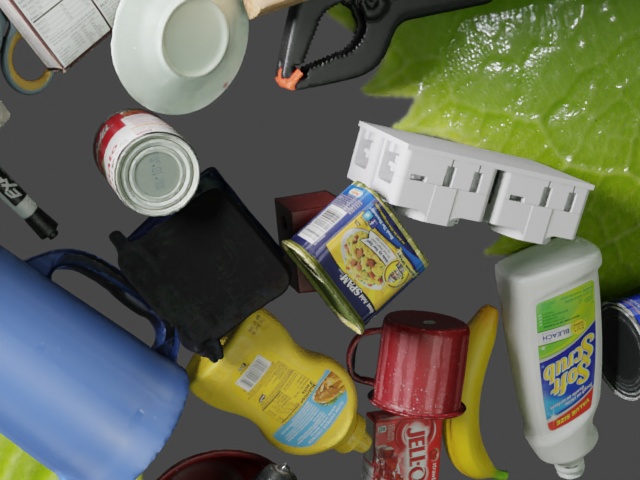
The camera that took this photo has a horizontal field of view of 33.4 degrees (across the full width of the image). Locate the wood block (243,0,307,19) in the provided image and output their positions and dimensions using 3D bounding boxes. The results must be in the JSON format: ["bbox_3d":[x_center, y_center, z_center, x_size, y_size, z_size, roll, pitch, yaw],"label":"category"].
[{"bbox_3d":[0.031,-0.248,0.827,0.206,0.090,0.091,-19,100,-6],"label":"wood block"}]

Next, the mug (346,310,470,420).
[{"bbox_3d":[0.083,0.112,0.994,0.117,0.093,0.081,7,100,4],"label":"mug"}]

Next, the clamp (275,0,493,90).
[{"bbox_3d":[0.048,-0.200,0.906,0.164,0.036,0.210,38,89,-21],"label":"clamp"}]

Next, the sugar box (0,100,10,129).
[{"bbox_3d":[-0.291,-0.144,0.754,0.048,0.093,0.176,-37,108,0],"label":"sugar box"}]

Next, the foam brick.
[{"bbox_3d":[-0.006,0.001,0.941,0.051,0.053,0.078,-11,108,-17],"label":"foam brick"}]

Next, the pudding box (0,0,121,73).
[{"bbox_3d":[-0.198,-0.197,0.801,0.090,0.039,0.113,-44,121,-17],"label":"pudding box"}]

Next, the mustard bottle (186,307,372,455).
[{"bbox_3d":[-0.023,0.142,0.973,0.191,0.058,0.096,38,91,-25],"label":"mustard bottle"}]

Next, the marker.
[{"bbox_3d":[-0.254,-0.044,0.852,0.020,0.020,0.121,-43,116,-4],"label":"marker"}]

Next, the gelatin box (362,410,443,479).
[{"bbox_3d":[0.081,0.209,1.049,0.073,0.030,0.089,-3,107,-20],"label":"gelatin box"}]

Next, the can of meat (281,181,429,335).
[{"bbox_3d":[0.031,0.013,0.896,0.084,0.058,0.102,-42,117,-9],"label":"can of meat"}]

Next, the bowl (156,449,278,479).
[{"bbox_3d":[-0.102,0.255,0.980,0.162,0.055,0.162,-6,108,-19],"label":"bowl"}]

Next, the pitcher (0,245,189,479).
[{"bbox_3d":[-0.228,0.082,0.851,0.145,0.149,0.242,-43,113,13],"label":"pitcher"}]

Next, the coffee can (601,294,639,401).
[{"bbox_3d":[0.361,0.096,1.079,0.140,0.103,0.103,-12,110,-17],"label":"coffee can"}]

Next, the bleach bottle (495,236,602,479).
[{"bbox_3d":[0.242,0.127,1.068,0.102,0.068,0.251,-20,114,-13],"label":"bleach bottle"}]

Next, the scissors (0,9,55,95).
[{"bbox_3d":[-0.224,-0.199,0.818,0.096,0.016,0.202,25,96,-26],"label":"scissors"}]

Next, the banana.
[{"bbox_3d":[0.150,0.162,1.060,0.069,0.037,0.198,-21,115,-35],"label":"banana"}]

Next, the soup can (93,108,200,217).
[{"bbox_3d":[-0.138,-0.062,0.844,0.068,0.102,0.068,-6,108,-19],"label":"soup can"}]
